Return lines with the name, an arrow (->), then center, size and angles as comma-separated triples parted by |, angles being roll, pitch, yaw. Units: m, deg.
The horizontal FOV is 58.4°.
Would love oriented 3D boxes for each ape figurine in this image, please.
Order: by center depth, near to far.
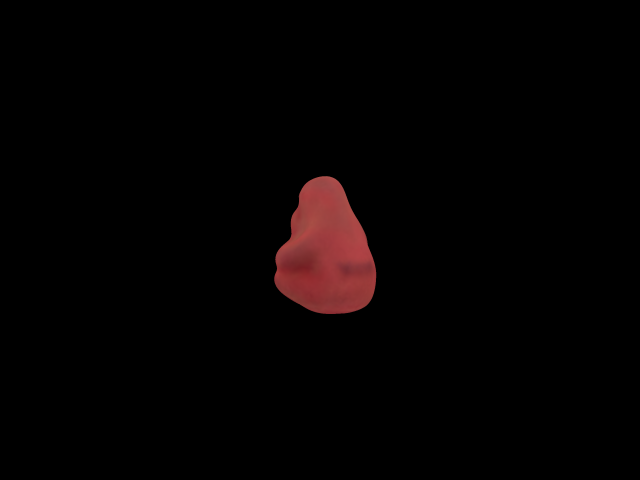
ape figurine -> 0.004, 0.001, 0.400 | 0.078, 0.092, 0.076 | -6, 11, -31
